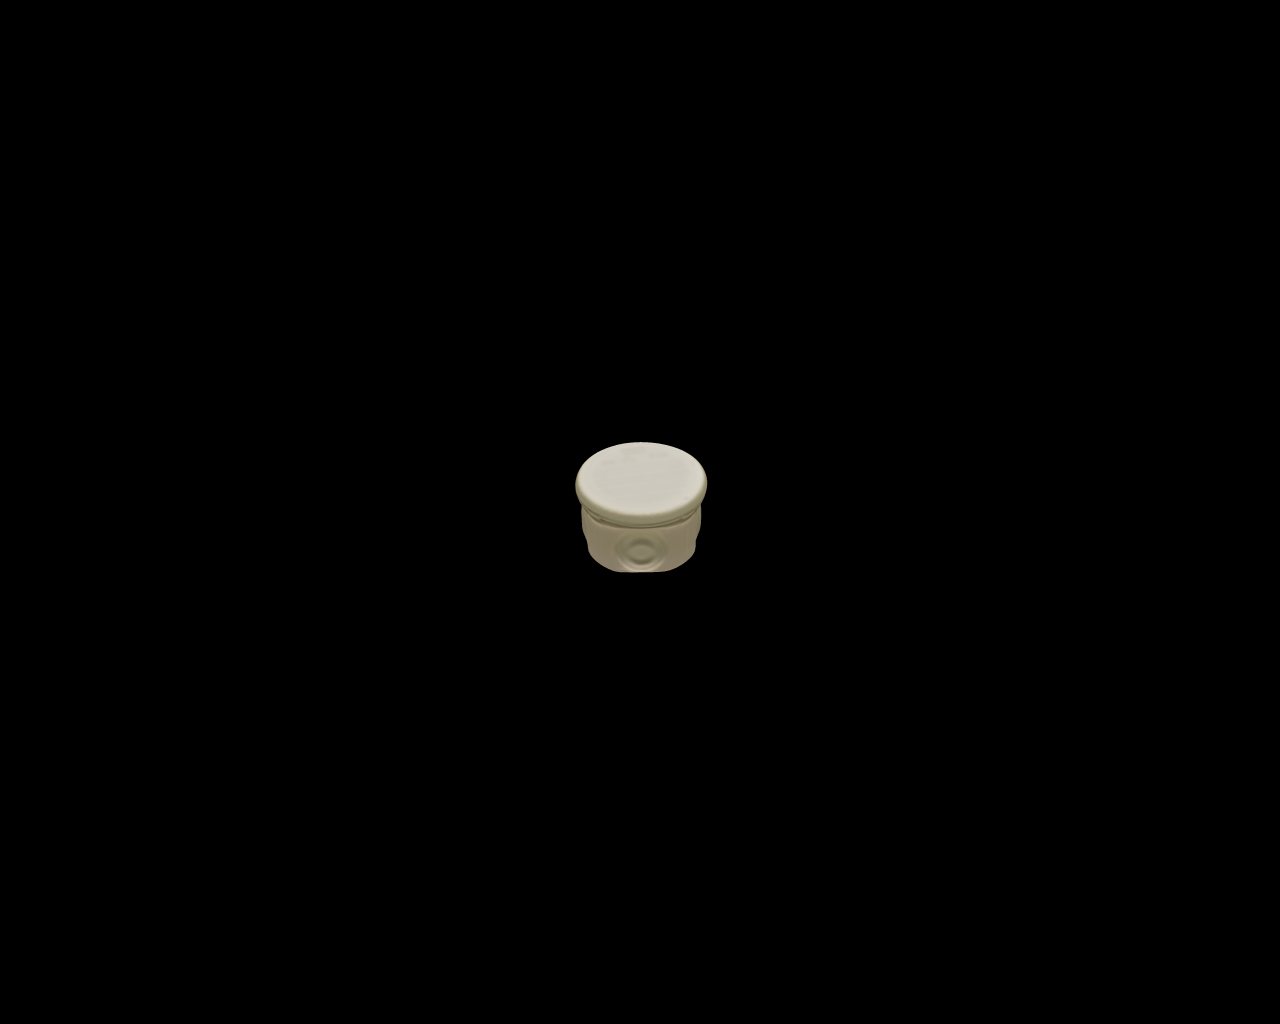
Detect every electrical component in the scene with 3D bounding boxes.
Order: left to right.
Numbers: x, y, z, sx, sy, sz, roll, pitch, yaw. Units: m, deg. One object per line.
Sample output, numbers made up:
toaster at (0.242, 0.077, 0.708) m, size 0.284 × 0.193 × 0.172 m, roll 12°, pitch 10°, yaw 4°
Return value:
electrical component at (0.001, -0.003, 0.650) m, size 0.080 × 0.050 × 0.080 m, roll 0°, pitch 37°, yaw 0°
